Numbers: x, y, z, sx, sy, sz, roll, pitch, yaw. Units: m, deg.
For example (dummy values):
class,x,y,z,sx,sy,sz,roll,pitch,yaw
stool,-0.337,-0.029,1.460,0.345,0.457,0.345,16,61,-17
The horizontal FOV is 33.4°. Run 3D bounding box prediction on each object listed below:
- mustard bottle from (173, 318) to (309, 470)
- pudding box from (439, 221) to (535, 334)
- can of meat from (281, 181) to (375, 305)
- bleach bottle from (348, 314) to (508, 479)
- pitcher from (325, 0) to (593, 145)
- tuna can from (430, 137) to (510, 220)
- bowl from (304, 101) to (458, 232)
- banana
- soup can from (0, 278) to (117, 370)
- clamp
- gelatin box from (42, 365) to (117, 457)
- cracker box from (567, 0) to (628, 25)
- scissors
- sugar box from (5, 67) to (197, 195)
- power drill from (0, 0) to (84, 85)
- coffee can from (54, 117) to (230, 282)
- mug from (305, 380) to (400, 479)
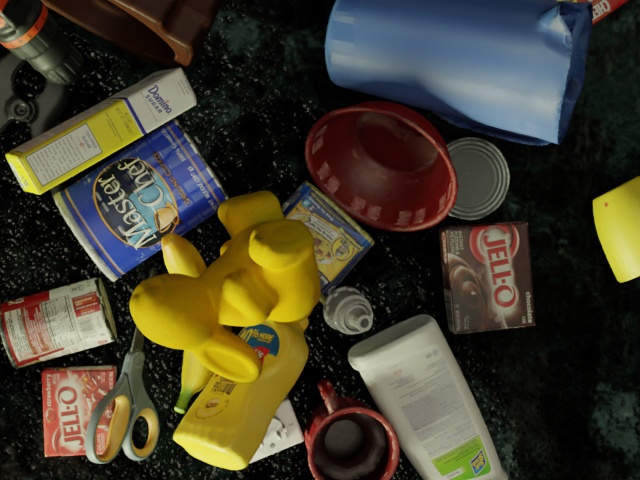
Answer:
class,x,y,z,sx,sy,sz,roll,pitch,yaw
mustard bottle,-0.064,0.133,1.067,0.058,0.096,0.191,47,61,-29
pudding box,0.176,0.039,1.128,0.090,0.039,0.113,-5,94,-8
can of meat,-0.007,0.001,1.093,0.102,0.057,0.084,42,86,-8
bleach bottle,0.125,0.210,1.121,0.102,0.068,0.251,-25,99,-4
pitcher,0.134,-0.174,1.039,0.243,0.144,0.149,14,106,18
tuna can,0.153,-0.065,1.121,0.086,0.034,0.086,0,94,-8
bowl,0.068,-0.084,1.070,0.162,0.162,0.055,35,51,-8
banana,-0.127,0.075,1.065,0.037,0.069,0.198,3,114,13
soup can,-0.260,0.082,1.058,0.102,0.068,0.068,-16,95,-7
clamp,-0.286,-0.119,1.058,0.120,0.039,0.171,22,92,-18
gelatin box,-0.243,0.174,1.085,0.073,0.030,0.089,-1,93,-7
cracker box,0.216,-0.309,1.096,0.164,0.072,0.213,-34,98,-2
scissors,-0.180,0.137,1.092,0.096,0.016,0.201,42,61,-44
sugar box,-0.209,-0.105,1.021,0.176,0.093,0.048,-30,107,-18
power drill,-0.331,-0.198,0.979,0.188,0.184,0.057,-5,54,29
coffee can,-0.172,-0.040,1.045,0.140,0.103,0.103,-34,97,-5
mug,0.024,0.198,1.096,0.093,0.081,0.117,-25,97,-5
